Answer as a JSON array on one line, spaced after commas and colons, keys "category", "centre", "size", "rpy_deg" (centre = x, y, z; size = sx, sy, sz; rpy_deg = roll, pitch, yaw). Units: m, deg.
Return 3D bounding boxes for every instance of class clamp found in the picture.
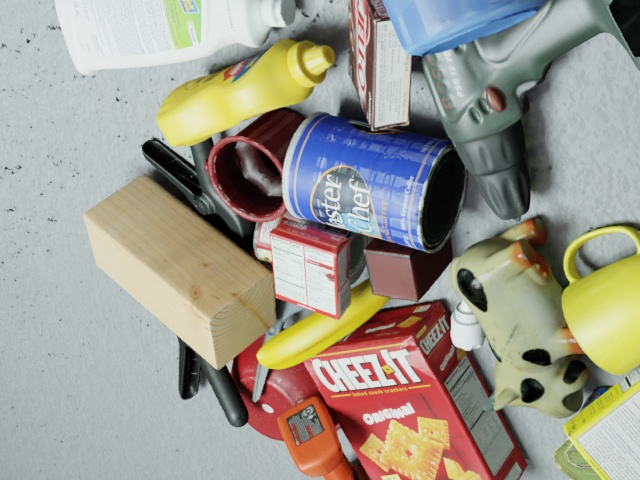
[{"category": "clamp", "centre": [-0.114, -0.052, 1.134], "size": [0.171, 0.039, 0.120], "rpy_deg": [50, 154, -9]}, {"category": "clamp", "centre": [-0.141, 0.115, 1.246], "size": [0.165, 0.036, 0.210], "rpy_deg": [19, 123, 56]}]

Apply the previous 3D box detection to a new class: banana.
[{"category": "banana", "centre": [0.000, 0.088, 1.100], "size": [0.198, 0.069, 0.037], "rpy_deg": [-31, 107, 27]}]

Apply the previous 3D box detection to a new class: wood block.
[{"category": "wood block", "centre": [-0.150, 0.030, 1.148], "size": [0.206, 0.090, 0.091], "rpy_deg": [36, 148, 28]}]

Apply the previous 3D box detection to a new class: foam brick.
[{"category": "foam brick", "centre": [0.085, 0.014, 1.017], "size": [0.053, 0.078, 0.051], "rpy_deg": [7, 125, 34]}]

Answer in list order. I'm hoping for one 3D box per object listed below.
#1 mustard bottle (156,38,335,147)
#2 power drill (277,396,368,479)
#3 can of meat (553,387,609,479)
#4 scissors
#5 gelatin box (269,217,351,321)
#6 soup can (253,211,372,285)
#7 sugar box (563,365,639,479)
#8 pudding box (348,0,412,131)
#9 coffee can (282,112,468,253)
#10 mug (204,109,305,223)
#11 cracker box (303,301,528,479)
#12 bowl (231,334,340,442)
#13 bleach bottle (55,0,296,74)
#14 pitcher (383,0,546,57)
[{"category": "mustard bottle", "centre": [-0.061, -0.143, 0.995], "size": [0.192, 0.096, 0.058], "rpy_deg": [-15, 110, 41]}, {"category": "power drill", "centre": [0.027, 0.276, 1.173], "size": [0.187, 0.057, 0.184], "rpy_deg": [62, 177, -33]}, {"category": "can of meat", "centre": [0.282, 0.198, 1.003], "size": [0.102, 0.083, 0.058], "rpy_deg": [37, 135, 8]}, {"category": "scissors", "centre": [-0.032, 0.092, 1.164], "size": [0.096, 0.016, 0.202], "rpy_deg": [7, 108, 22]}, {"category": "gelatin box", "centre": [-0.008, 0.027, 1.029], "size": [0.073, 0.030, 0.089], "rpy_deg": [18, 134, 24]}, {"category": "soup can", "centre": [-0.007, 0.001, 1.080], "size": [0.102, 0.068, 0.068], "rpy_deg": [16, 128, 25]}, {"category": "sugar box", "centre": [0.307, 0.145, 0.916], "size": [0.176, 0.048, 0.093], "rpy_deg": [-41, 92, 10]}, {"category": "pudding box", "centre": [0.050, -0.164, 0.900], "size": [0.039, 0.090, 0.113], "rpy_deg": [-10, 134, -6]}, {"category": "coffee can", "centre": [0.051, -0.054, 0.974], "size": [0.140, 0.102, 0.103], "rpy_deg": [16, 128, 26]}, {"category": "mug", "centre": [-0.059, -0.077, 1.051], "size": [0.117, 0.081, 0.093], "rpy_deg": [3, 122, 33]}, {"category": "cracker box", "centre": [0.097, 0.181, 1.130], "size": [0.164, 0.072, 0.213], "rpy_deg": [-15, 111, 43]}, {"category": "bowl", "centre": [-0.049, 0.182, 1.248], "size": [0.162, 0.055, 0.162], "rpy_deg": [18, 129, 24]}, {"category": "bleach bottle", "centre": [-0.135, -0.211, 1.026], "size": [0.251, 0.068, 0.102], "rpy_deg": [6, 125, 30]}, {"category": "pitcher", "centre": [0.082, -0.263, 0.748], "size": [0.149, 0.144, 0.243], "rpy_deg": [-16, 94, 53]}]
